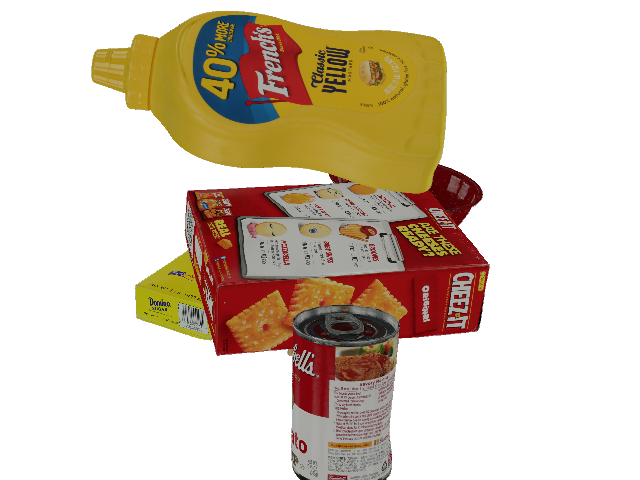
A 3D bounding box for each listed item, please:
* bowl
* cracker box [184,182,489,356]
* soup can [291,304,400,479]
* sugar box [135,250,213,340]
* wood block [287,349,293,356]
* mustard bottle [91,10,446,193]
[{"bbox_3d":[0.086,-0.038,1.118,0.162,0.055,0.162,6,23,-3],"label":"bowl"},{"bbox_3d":[0.006,0.017,0.873,0.213,0.072,0.164,-3,28,-15],"label":"cracker box"},{"bbox_3d":[0.015,0.100,0.685,0.068,0.102,0.068,1,16,0],"label":"soup can"},{"bbox_3d":[-0.105,0.039,1.121,0.093,0.048,0.176,15,31,23],"label":"sugar box"},{"bbox_3d":[0.007,0.041,1.389,0.090,0.206,0.091,4,23,0],"label":"wood block"},{"bbox_3d":[-0.029,-0.082,0.587,0.191,0.096,0.058,7,-33,-3],"label":"mustard bottle"}]
